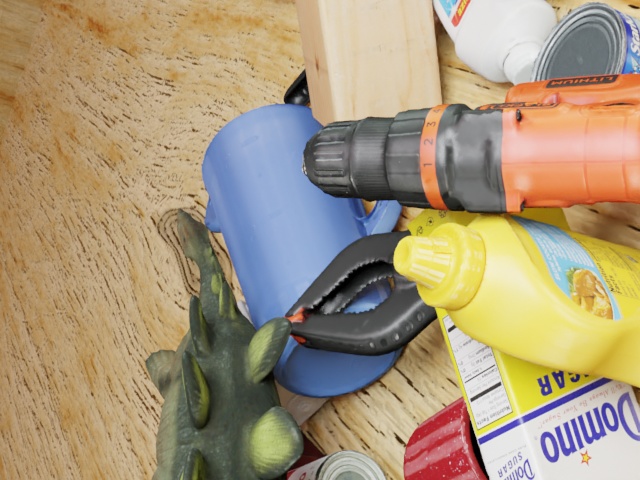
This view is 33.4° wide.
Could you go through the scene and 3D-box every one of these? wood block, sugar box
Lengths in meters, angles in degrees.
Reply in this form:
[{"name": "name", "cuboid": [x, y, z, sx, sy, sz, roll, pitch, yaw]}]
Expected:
[{"name": "wood block", "cuboid": [0.031, -0.195, 0.829, 0.091, 0.090, 0.206, -127, 27, -67]}, {"name": "sugar box", "cuboid": [0.118, 0.059, 0.593, 0.048, 0.093, 0.176, -46, 54, 47]}]

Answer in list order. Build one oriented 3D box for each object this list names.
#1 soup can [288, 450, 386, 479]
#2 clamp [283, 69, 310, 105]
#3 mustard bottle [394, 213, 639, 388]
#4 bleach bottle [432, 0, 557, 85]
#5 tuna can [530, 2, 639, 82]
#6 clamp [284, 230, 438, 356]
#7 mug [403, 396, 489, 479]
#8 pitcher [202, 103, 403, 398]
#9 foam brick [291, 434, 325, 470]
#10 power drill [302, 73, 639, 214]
[{"name": "soup can", "cuboid": [-0.001, 0.204, 0.817, 0.102, 0.068, 0.068, -36, 46, 51]}, {"name": "clamp", "cuboid": [0.019, -0.168, 1.004, 0.172, 0.039, 0.120, -58, 32, 29]}, {"name": "mustard bottle", "cuboid": [0.121, 0.028, 0.536, 0.058, 0.191, 0.096, -60, 30, 28]}, {"name": "bleach bottle", "cuboid": [0.124, -0.209, 0.802, 0.103, 0.068, 0.251, -51, 38, 34]}, {"name": "tuna can", "cuboid": [0.174, -0.105, 0.680, 0.086, 0.033, 0.086, -39, 44, 50]}, {"name": "clamp", "cuboid": [0.069, 0.014, 0.729, 0.210, 0.036, 0.164, -20, 47, 21]}, {"name": "mug", "cuboid": [0.106, 0.142, 0.631, 0.082, 0.093, 0.117, -46, 55, 52]}, {"name": "pitcher", "cuboid": [-0.006, 0.001, 0.882, 0.243, 0.144, 0.149, -110, 23, -44]}, {"name": "foam brick", "cuboid": [-0.037, 0.190, 0.911, 0.078, 0.051, 0.053, 33, 104, 62]}, {"name": "power drill", "cuboid": [0.106, -0.052, 0.574, 0.185, 0.187, 0.057, 3, 104, 28]}]
